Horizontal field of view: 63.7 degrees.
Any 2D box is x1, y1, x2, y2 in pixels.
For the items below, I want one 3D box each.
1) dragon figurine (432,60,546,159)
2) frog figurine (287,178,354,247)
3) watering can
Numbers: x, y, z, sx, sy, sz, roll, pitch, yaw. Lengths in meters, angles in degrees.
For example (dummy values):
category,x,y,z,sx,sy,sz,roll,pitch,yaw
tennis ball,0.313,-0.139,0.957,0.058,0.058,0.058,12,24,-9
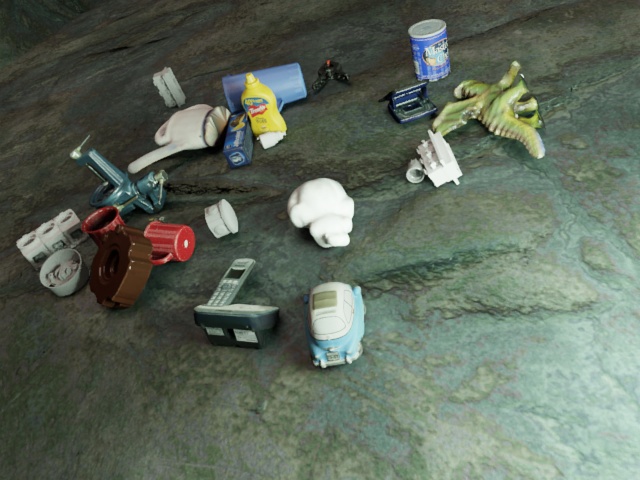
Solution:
category,x,y,z,sx,sy,sz,roll,pitch,yaw
dragon figurine,0.386,-0.288,1.216,0.241,0.120,0.420,-17,35,29
frog figurine,0.003,-0.054,1.065,0.137,0.120,0.163,-1,28,-7
watering can,-0.388,-0.299,1.491,0.224,0.102,0.356,0,42,22
